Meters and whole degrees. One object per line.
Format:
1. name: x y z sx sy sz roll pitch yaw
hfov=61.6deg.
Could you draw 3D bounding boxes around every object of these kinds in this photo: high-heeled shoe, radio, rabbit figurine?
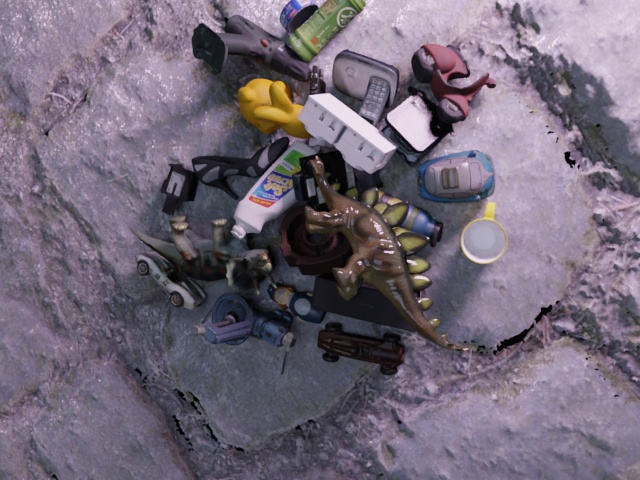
1. high-heeled shoe: -0.185 -0.194 1.224 0.145 0.086 0.249 48 120 -5
2. radio: 0.108 0.126 1.148 0.230 0.131 0.073 12 98 16
3. rabbit figurine: -0.083 -0.281 1.156 0.173 0.162 0.122 34 93 16

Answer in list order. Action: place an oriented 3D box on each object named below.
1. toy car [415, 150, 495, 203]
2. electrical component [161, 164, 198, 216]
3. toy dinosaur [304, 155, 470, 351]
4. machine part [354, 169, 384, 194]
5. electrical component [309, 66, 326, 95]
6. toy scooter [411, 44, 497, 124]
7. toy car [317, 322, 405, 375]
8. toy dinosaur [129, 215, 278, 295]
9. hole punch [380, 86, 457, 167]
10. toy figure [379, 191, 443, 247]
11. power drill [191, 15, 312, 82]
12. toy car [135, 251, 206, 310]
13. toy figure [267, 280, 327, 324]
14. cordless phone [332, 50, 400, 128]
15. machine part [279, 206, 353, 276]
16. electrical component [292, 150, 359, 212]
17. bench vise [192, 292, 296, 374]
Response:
1. toy car: 0.274 -0.128 1.092 0.162 0.103 0.109 -3 93 15
2. electrical component: -0.343 -0.119 1.306 0.075 0.048 0.119 19 100 15
3. toy dinosaur: 0.113 0.031 1.040 0.199 0.105 0.471 -27 81 -5
4. machine part: 0.096 -0.169 1.176 0.084 0.039 0.138 -17 88 12
5. electrical component: -0.006 -0.330 1.178 0.021 0.063 0.094 6 98 16
6. toy scooter: 0.275 -0.328 1.086 0.135 0.075 0.184 -22 75 -5
7. toy car: 0.089 0.243 1.207 0.202 0.053 0.089 9 101 15
8. toy dinosaur: -0.260 0.037 1.265 0.405 0.131 0.192 -2 103 26
9. hole punch: 0.199 -0.230 1.124 0.116 0.092 0.142 -39 79 -15
10. toy figure: 0.172 -0.046 1.142 0.180 0.082 0.089 18 92 19
11. power drill: -0.152 -0.404 1.146 0.232 0.207 0.086 44 135 20
12. toy car: -0.370 0.095 1.320 0.202 0.073 0.056 41 108 9
13. toy figure: -0.058 0.140 1.241 0.155 0.057 0.064 24 62 15
14. cordless phone: 0.079 -0.294 1.144 0.147 0.088 0.184 24 103 14
15. machine part: -0.002 -0.004 1.164 0.179 0.056 0.179 -8 51 10
16. electrical component: 0.009 -0.126 1.136 0.134 0.058 0.114 -16 109 -25
17. bench vise: -0.176 0.195 1.195 0.224 0.240 0.128 36 109 27
